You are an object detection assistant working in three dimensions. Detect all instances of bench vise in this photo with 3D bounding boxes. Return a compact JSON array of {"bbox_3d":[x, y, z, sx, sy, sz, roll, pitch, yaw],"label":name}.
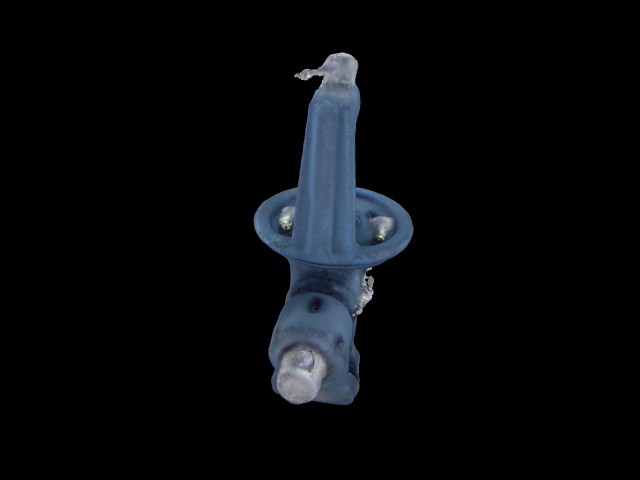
[{"bbox_3d":[0.016,0.000,0.401,0.121,0.220,0.207,-6,47,-5],"label":"bench vise"}]
